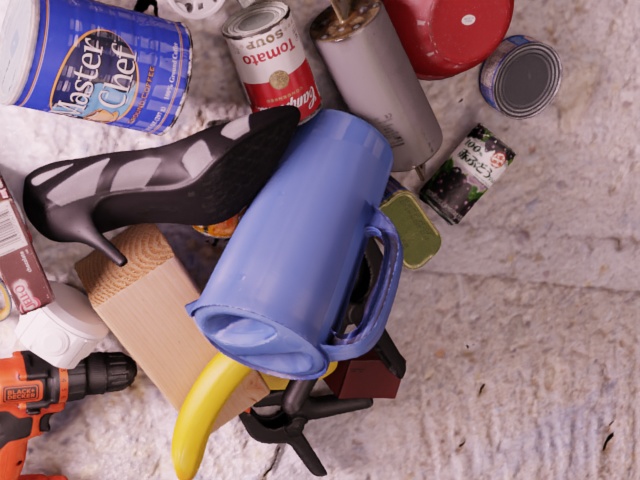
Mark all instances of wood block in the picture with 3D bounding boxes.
[{"bbox_3d":[-0.145,0.090,1.069,0.091,0.090,0.206,-35,126,-6],"label":"wood block"}]

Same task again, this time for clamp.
[{"bbox_3d":[-0.031,0.214,1.224,0.171,0.039,0.120,15,103,-26],"label":"clamp"},{"bbox_3d":[0.037,0.075,1.123,0.164,0.036,0.210,-5,108,-40],"label":"clamp"}]

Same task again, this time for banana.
[{"bbox_3d":[-0.099,0.157,1.048,0.069,0.037,0.198,31,101,-34],"label":"banana"}]

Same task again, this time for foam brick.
[{"bbox_3d":[0.049,0.146,1.219,0.078,0.051,0.053,5,112,-29],"label":"foam brick"}]

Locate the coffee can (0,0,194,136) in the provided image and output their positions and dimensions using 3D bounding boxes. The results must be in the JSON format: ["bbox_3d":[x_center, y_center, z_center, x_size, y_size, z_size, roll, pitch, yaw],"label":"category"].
[{"bbox_3d":[-0.192,-0.151,0.906,0.140,0.103,0.103,9,111,-30],"label":"coffee can"}]

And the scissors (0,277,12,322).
[{"bbox_3d":[-0.365,0.018,0.967,0.096,0.016,0.201,-40,124,0],"label":"scissors"}]

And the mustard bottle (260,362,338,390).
[{"bbox_3d":[-0.028,0.064,1.132,0.096,0.058,0.192,-11,120,-21],"label":"mustard bottle"}]

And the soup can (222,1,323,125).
[{"bbox_3d":[-0.044,-0.162,0.995,0.068,0.069,0.102,-28,124,-11],"label":"soup can"}]

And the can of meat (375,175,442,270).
[{"bbox_3d":[0.075,-0.026,1.117,0.057,0.084,0.102,-40,126,-2],"label":"can of meat"}]

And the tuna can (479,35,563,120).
[{"bbox_3d":[0.213,-0.174,1.136,0.086,0.034,0.086,-11,120,-20],"label":"tuna can"}]

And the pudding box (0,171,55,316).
[{"bbox_3d":[-0.279,-0.001,0.953,0.039,0.090,0.113,-23,123,-16],"label":"pudding box"}]

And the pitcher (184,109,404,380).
[{"bbox_3d":[-0.007,0.001,0.998,0.149,0.145,0.242,30,63,-14],"label":"pitcher"}]

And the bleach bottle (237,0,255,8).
[{"bbox_3d":[0.023,-0.294,0.962,0.251,0.068,0.102,-40,126,1],"label":"bleach bottle"}]

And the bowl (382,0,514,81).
[{"bbox_3d":[0.135,-0.227,1.056,0.162,0.055,0.162,-11,121,-20],"label":"bowl"}]

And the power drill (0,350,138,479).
[{"bbox_3d":[-0.281,0.197,1.081,0.184,0.057,0.188,-2,114,-22],"label":"power drill"}]
